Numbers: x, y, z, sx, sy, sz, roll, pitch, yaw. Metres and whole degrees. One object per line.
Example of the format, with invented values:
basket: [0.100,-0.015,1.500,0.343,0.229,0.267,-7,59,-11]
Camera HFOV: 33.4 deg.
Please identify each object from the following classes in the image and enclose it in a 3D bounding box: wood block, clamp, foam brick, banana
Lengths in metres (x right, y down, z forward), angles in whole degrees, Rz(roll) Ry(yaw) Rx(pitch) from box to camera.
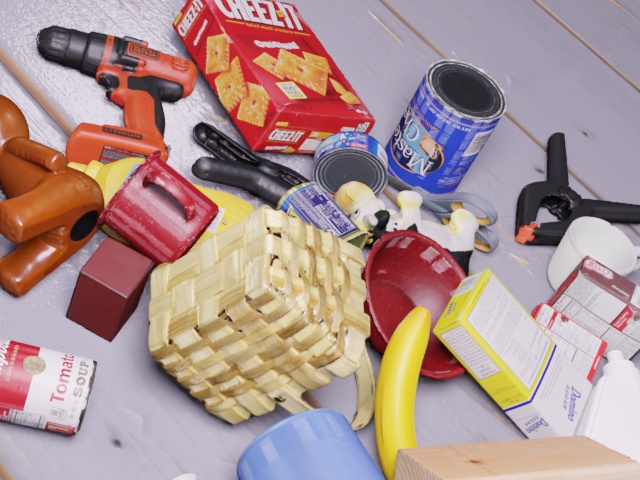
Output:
wood block: [0.177,0.237,0.963,0.205,0.090,0.091,1,8,-24]
clamp: [-0.070,-0.076,1.175,0.171,0.039,0.120,23,28,-26]
foam brick: [-0.196,0.046,0.993,0.051,0.078,0.053,31,45,1]
clamp: [0.303,-0.055,1.338,0.209,0.036,0.165,-24,64,-38]
banana: [0.082,0.163,1.001,0.069,0.037,0.198,-4,86,-32]

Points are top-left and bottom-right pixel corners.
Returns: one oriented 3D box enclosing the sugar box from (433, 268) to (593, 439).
sugar box: [0.199,0.123,1.091,0.176,0.048,0.093,50,45,-11]

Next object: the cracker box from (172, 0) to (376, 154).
cracker box: [-0.053,-0.197,1.252,0.163,0.072,0.214,-1,50,-46]

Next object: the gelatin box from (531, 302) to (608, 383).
gelatin box: [0.263,0.120,1.171,0.089,0.030,0.073,33,47,5]

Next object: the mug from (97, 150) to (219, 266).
mug: [-0.146,-0.028,0.998,0.081,0.117,0.093,39,61,-2]

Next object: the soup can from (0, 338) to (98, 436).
soup can: [-0.248,0.123,0.909,0.102,0.069,0.068,16,46,-13]

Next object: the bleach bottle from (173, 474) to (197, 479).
bleach bottle: [-0.078,0.301,0.835,0.102,0.068,0.251,-6,52,-29]

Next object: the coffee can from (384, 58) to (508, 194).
coffee can: [0.144,-0.128,1.258,0.102,0.140,0.103,13,47,-14]

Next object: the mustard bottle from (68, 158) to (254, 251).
mustard bottle: [-0.170,-0.033,1.088,0.191,0.058,0.096,24,53,-3]

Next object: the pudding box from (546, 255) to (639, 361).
pudding box: [0.317,0.081,1.188,0.113,0.090,0.039,34,47,5]

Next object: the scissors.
scissors: [0.125,-0.055,1.226,0.202,0.096,0.016,36,65,4]

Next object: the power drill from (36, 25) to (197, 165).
power drill: [-0.229,-0.155,1.170,0.184,0.057,0.187,12,47,-15]

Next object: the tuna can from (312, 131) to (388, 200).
tuna can: [0.034,-0.081,1.206,0.086,0.086,0.033,16,45,-11]

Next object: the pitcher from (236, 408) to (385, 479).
pitcher: [0.020,0.260,0.863,0.144,0.149,0.243,-19,57,-20]

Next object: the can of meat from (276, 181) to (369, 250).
can of meat: [-0.007,0.001,1.103,0.057,0.102,0.084,-25,63,-37]

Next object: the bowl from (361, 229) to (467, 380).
bowl: [0.091,0.073,1.096,0.161,0.055,0.162,21,55,-32]
